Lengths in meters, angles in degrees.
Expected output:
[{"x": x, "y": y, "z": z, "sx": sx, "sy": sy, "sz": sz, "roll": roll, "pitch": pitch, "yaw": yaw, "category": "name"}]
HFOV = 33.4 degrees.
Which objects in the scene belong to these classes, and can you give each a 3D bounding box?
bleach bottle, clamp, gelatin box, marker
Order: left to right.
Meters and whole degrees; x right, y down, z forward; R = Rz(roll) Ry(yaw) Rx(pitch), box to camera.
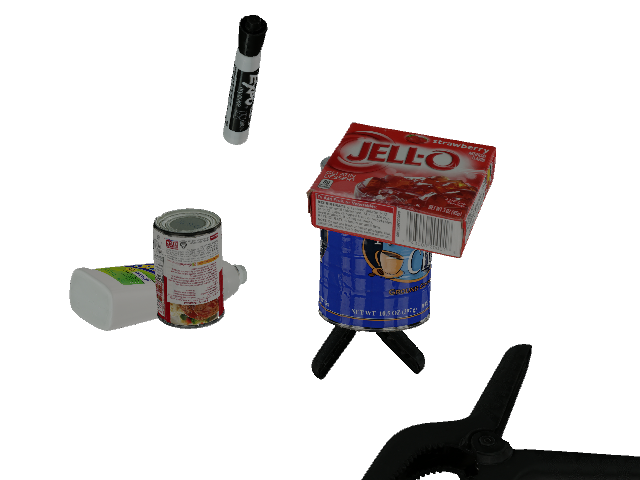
[{"x": -0.209, "y": 0.062, "z": 1.459, "sx": 0.250, "sy": 0.068, "sz": 0.103, "roll": -10, "pitch": 26, "yaw": -44, "category": "bleach bottle"}, {"x": -0.053, "y": -0.112, "z": 0.750, "sx": 0.020, "sy": 0.020, "sz": 0.121, "roll": 0, "pitch": -34, "yaw": -12, "category": "marker"}, {"x": 0.059, "y": 0.088, "z": 1.189, "sx": 0.120, "sy": 0.171, "sz": 0.039, "roll": 7, "pitch": -43, "yaw": 3, "category": "clamp"}, {"x": 0.046, "y": -0.031, "z": 0.598, "sx": 0.089, "sy": 0.030, "sz": 0.073, "roll": 13, "pitch": 41, "yaw": 17, "category": "gelatin box"}, {"x": 0.106, "y": 0.136, "z": 0.693, "sx": 0.209, "sy": 0.036, "sz": 0.165, "roll": -13, "pitch": 31, "yaw": -19, "category": "clamp"}]

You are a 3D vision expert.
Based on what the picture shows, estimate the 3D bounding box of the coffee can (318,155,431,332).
[{"x": 0.050, "y": -0.001, "z": 0.956, "sx": 0.103, "sy": 0.140, "sz": 0.103, "roll": 1, "pitch": 16, "yaw": 0, "category": "coffee can"}]

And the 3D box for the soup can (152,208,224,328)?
[{"x": -0.131, "y": 0.027, "z": 1.058, "sx": 0.068, "sy": 0.102, "sz": 0.068, "roll": 0, "pitch": 23, "yaw": 0, "category": "soup can"}]
